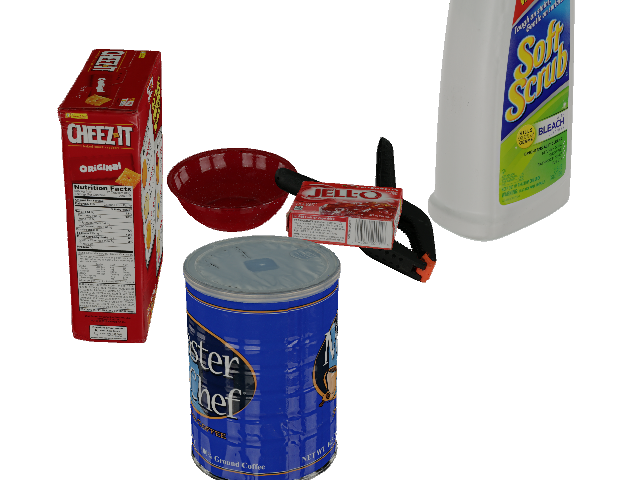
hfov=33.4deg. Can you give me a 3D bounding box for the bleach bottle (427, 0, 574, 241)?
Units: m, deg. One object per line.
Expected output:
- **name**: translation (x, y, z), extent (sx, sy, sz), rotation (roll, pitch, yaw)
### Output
- **bleach bottle**: translation (0.118, -0.131, 0.689), extent (0.102, 0.251, 0.068), rotation (-23, 34, -30)

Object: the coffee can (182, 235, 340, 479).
- **coffee can**: translation (-0.039, 0.079, 0.719), extent (0.103, 0.140, 0.103), rotation (0, 20, 0)

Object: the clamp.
- **clamp**: translation (0.054, -0.032, 1.219), extent (0.164, 0.210, 0.036), rotation (-14, -38, -25)

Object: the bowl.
- **bowl**: translation (-0.108, -0.056, 1.324), extent (0.162, 0.055, 0.162), rotation (0, 31, 0)

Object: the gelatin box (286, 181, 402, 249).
- **gelatin box**: translation (0.021, -0.023, 0.895), extent (0.089, 0.030, 0.073), rotation (5, 24, 8)

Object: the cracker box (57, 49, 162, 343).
- **cracker box**: translation (-0.180, -0.042, 0.936), extent (0.072, 0.214, 0.164), rotation (1, 26, -3)
